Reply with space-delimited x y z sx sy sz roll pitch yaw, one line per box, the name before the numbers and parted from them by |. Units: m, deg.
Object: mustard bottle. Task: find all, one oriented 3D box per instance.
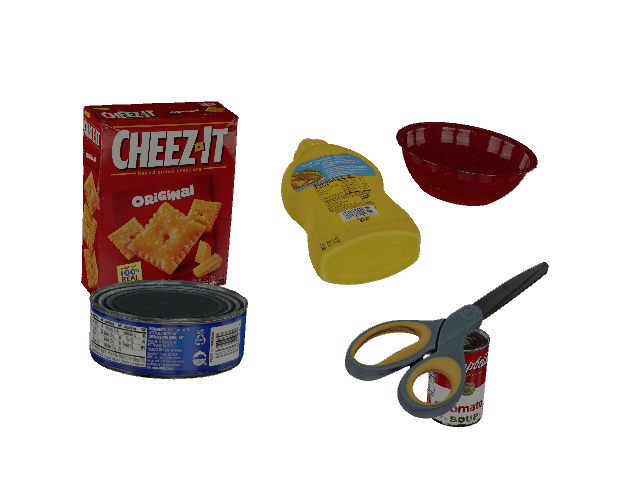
mustard bottle | 0.015 -0.039 0.993 0.096 0.058 0.192 -14 40 -12

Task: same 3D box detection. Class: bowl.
bowl | 0.161 -0.083 1.214 0.162 0.055 0.162 7 25 -4

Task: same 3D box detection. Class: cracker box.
cracker box | -0.184 -0.045 1.215 0.163 0.214 0.072 -6 25 -29

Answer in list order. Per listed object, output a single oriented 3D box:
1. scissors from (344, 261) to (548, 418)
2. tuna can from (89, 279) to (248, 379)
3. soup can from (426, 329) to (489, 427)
scissors | 0.115 0.074 0.798 0.201 0.016 0.096 -16 48 -22
tuna can | -0.083 0.048 0.585 0.086 0.034 0.086 4 11 -1
soup can | 0.160 0.158 1.250 0.068 0.102 0.068 1 22 -1
